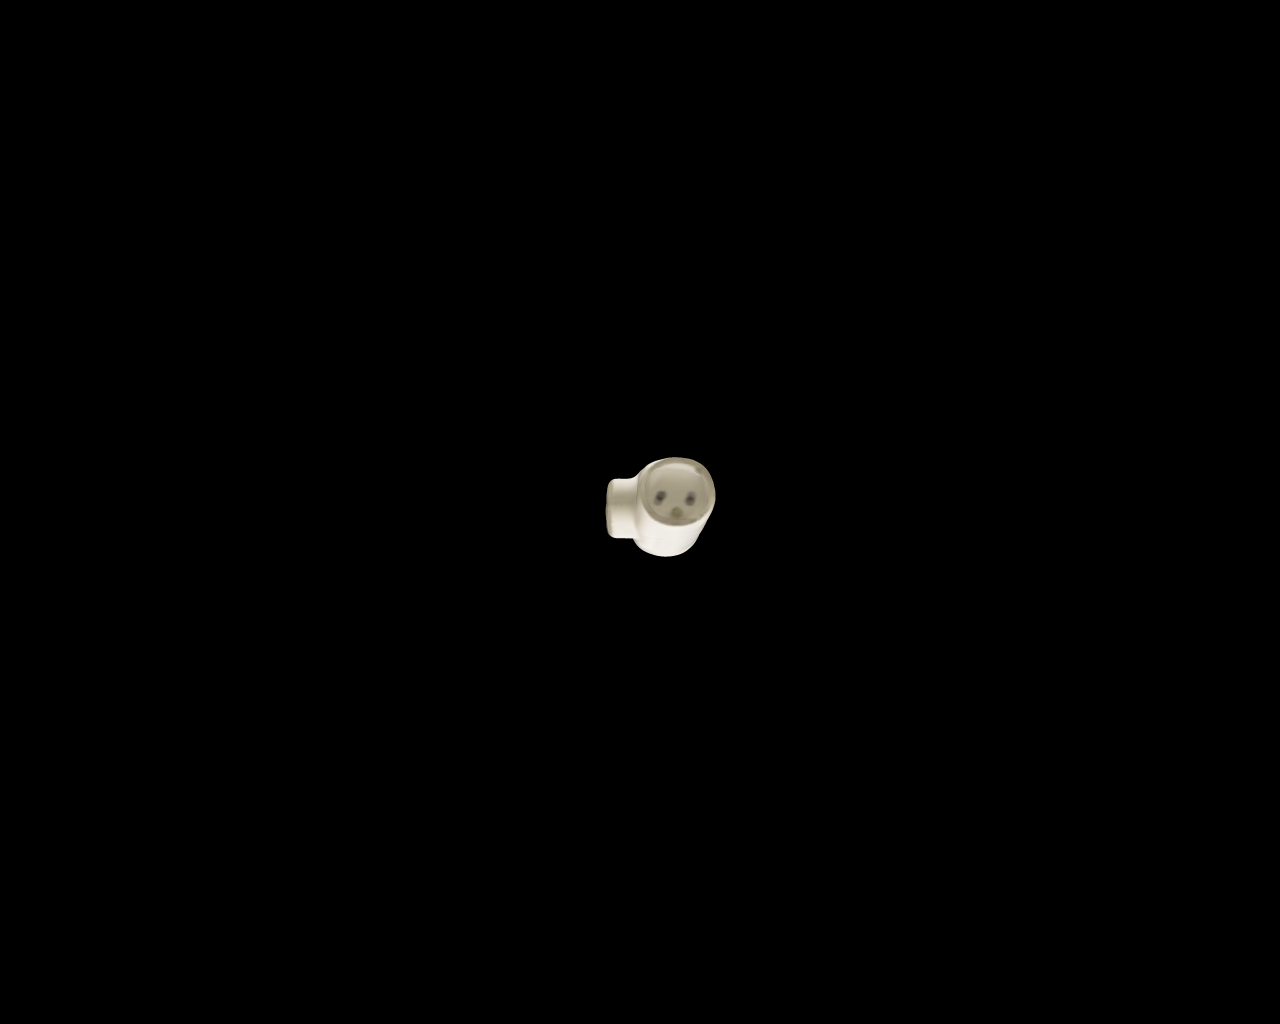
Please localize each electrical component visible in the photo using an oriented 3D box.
[{"bbox_3d":[0.001,-0.003,0.650,0.079,0.043,0.077,1,-15,-4],"label":"electrical component"}]
